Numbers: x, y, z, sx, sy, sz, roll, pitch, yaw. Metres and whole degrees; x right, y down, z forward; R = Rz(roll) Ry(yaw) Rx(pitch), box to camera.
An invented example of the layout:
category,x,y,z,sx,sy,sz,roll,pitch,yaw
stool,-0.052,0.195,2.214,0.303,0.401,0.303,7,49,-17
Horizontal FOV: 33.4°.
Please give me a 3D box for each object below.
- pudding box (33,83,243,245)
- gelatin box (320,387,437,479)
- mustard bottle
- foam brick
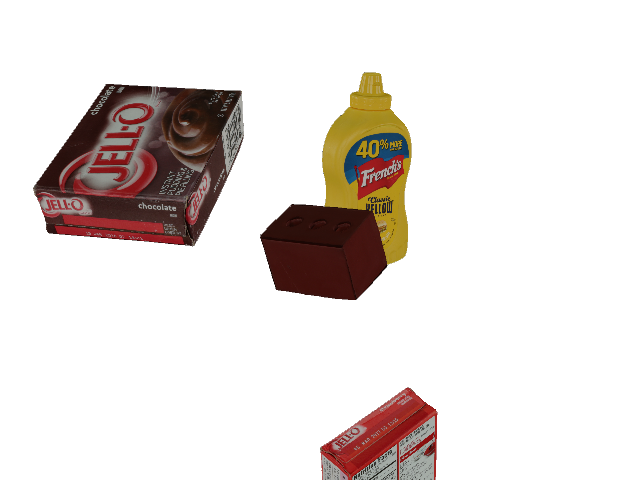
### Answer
category,x,y,z,sx,sy,sz,roll,pitch,yaw
pudding box,-0.101,-0.047,0.620,0.090,0.039,0.113,5,38,12
gelatin box,0.036,0.144,0.655,0.073,0.089,0.030,-30,45,-29
mustard bottle,0.046,-0.071,1.064,0.096,0.192,0.058,-8,18,-31
foam brick,0.003,0.008,0.830,0.078,0.051,0.052,6,34,32
